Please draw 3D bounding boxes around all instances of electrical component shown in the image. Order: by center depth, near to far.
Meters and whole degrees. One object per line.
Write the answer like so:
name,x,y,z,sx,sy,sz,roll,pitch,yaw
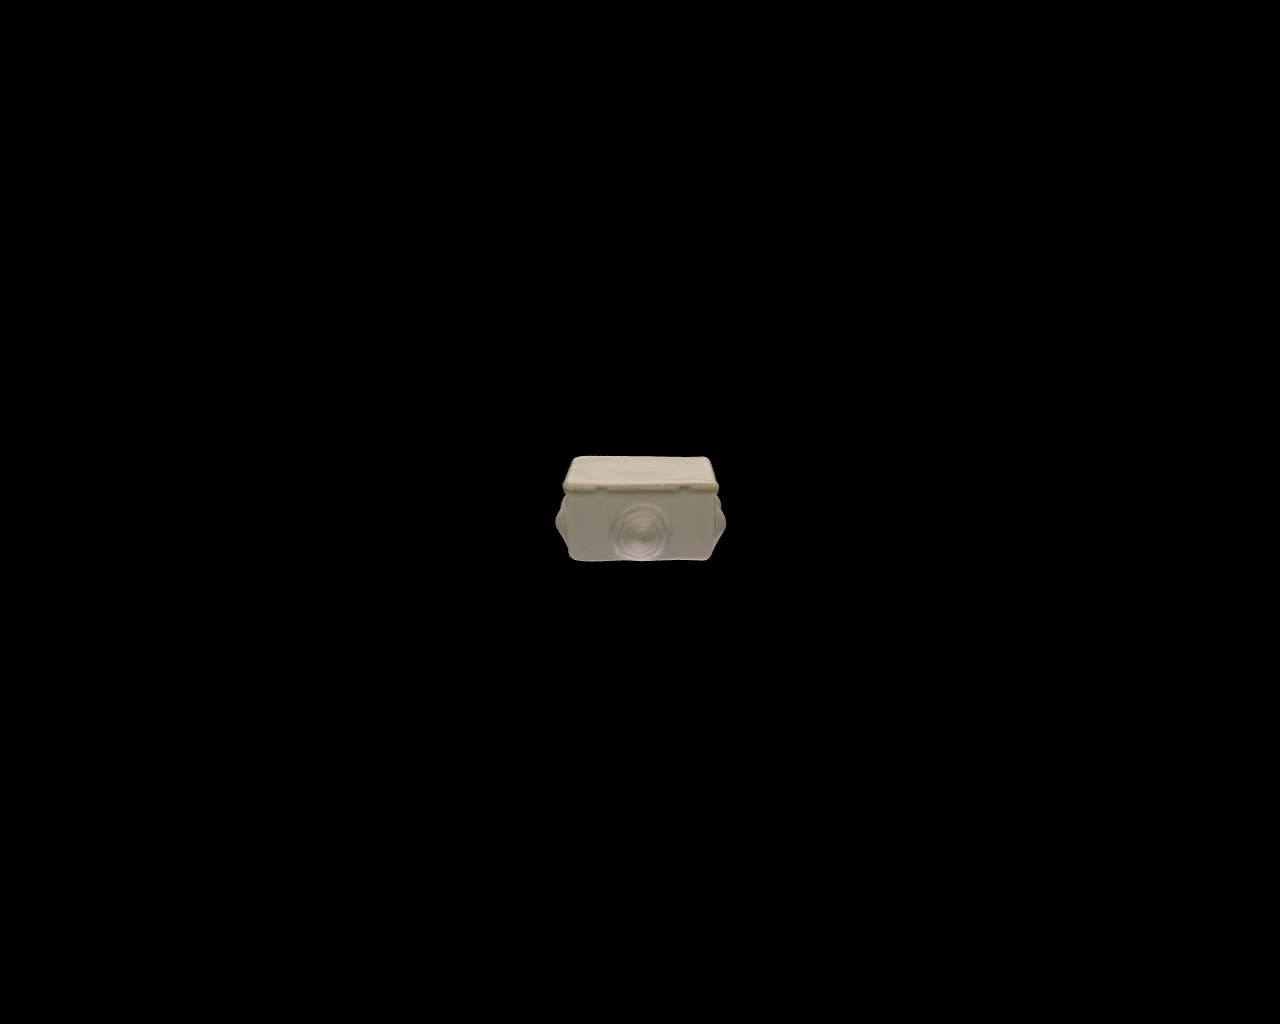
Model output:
electrical component,0.001,-0.003,0.650,0.100,0.048,0.100,0,13,0
